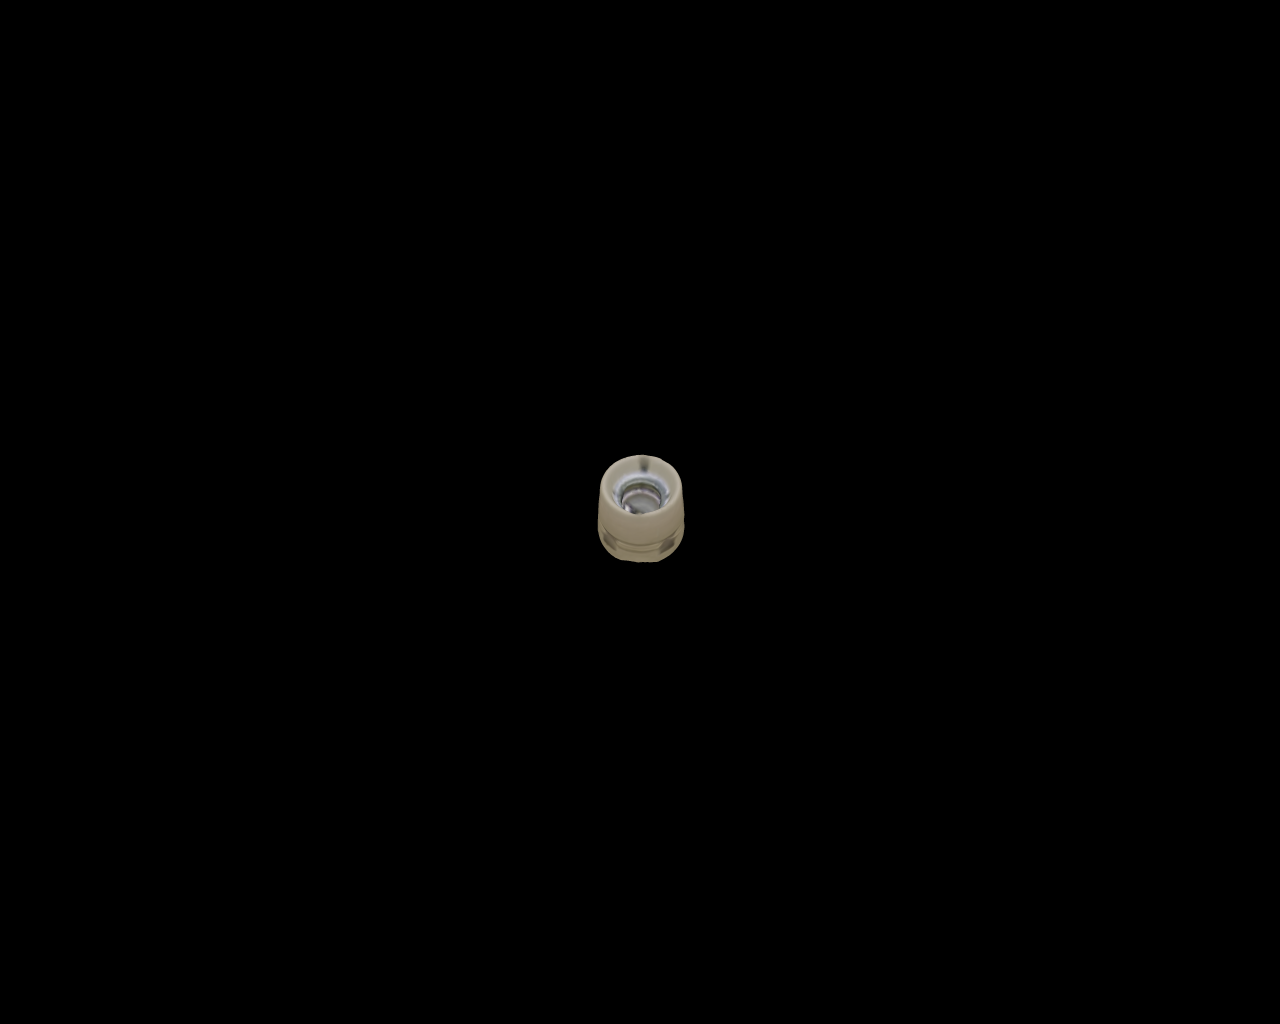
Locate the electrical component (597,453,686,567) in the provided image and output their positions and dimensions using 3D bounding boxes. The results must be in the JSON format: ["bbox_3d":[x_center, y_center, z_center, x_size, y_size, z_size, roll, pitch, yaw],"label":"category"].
[{"bbox_3d":[0.001,-0.003,0.650,0.055,0.055,0.047,0,-37,0],"label":"electrical component"}]
